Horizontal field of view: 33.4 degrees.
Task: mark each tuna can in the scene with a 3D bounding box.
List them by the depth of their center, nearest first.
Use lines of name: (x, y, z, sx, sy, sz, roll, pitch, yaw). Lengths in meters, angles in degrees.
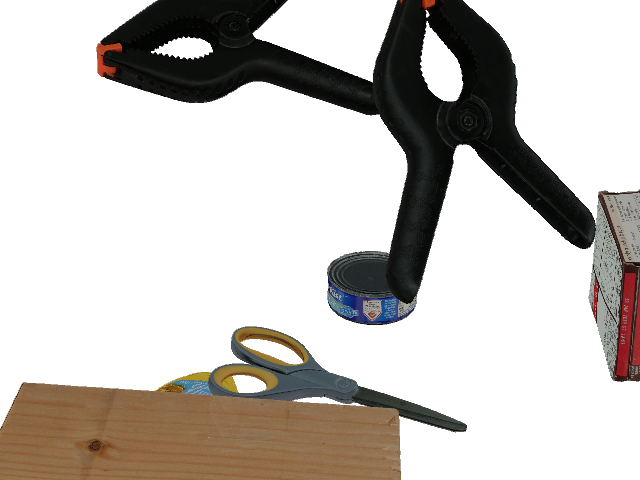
tuna can: (0.049, 0.044, 1.002, 0.086, 0.034, 0.086, 1, 27, 0)

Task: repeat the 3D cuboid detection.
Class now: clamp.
clamp: (0.066, -0.052, 0.568, 0.120, 0.171, 0.039, -25, 1, -19)
clamp: (-0.057, -0.141, 0.788, 0.209, 0.165, 0.036, -18, -27, -19)

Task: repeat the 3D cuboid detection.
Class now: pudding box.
pudding box: (0.209, 0.028, 0.718, 0.039, 0.090, 0.113, 0, 27, 4)

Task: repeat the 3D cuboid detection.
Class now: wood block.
wood block: (-0.064, 0.141, 0.563, 0.206, 0.090, 0.090, 4, 30, 1)

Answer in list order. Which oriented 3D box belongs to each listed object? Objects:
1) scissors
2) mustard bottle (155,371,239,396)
scissors: (0.000, 0.119, 0.800, 0.202, 0.016, 0.096, 25, 40, 32)
mustard bottle: (-0.128, 0.174, 1.039, 0.096, 0.058, 0.191, 7, 18, 17)
